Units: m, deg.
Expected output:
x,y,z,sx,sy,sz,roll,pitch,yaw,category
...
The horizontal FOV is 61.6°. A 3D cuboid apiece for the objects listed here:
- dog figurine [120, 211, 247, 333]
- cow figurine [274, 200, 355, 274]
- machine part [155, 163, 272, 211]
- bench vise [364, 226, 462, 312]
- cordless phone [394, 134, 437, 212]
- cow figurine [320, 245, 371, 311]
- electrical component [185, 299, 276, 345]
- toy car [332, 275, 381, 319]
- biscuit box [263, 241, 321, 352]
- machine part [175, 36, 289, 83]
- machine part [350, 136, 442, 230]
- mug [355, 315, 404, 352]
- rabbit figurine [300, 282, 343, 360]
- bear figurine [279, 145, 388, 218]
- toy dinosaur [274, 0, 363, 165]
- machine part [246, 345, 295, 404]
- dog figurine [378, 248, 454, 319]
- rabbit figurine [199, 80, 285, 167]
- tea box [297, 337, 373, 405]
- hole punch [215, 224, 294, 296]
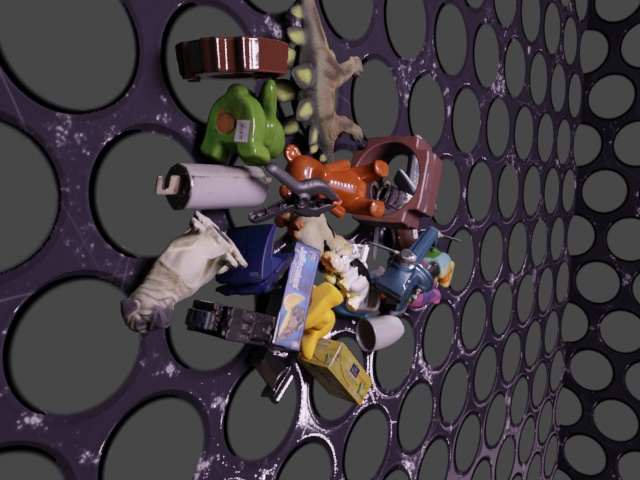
x,y,z,sx,sy,sz,roll,pitch,yaw,category
-0.231,0.058,0.879,0.190,0.121,0.172,-42,176,3,dog figurine
-0.002,-0.003,1.131,0.127,0.086,0.194,-46,127,-28,cow figurine
-0.174,-0.090,0.918,0.243,0.079,0.079,-8,101,-50,machine part
0.206,0.049,1.200,0.240,0.129,0.223,-49,146,-27,bench vise
0.259,-0.172,1.417,0.146,0.089,0.184,28,69,-48,cordless phone
0.060,0.063,1.110,0.098,0.068,0.167,-47,142,-20,cow figurine
-0.163,0.142,0.931,0.134,0.115,0.058,21,75,-45,electrical component
0.086,0.124,1.233,0.161,0.103,0.109,14,83,-52,toy car
-0.055,0.105,1.009,0.059,0.063,0.202,22,68,-26,biscuit box
-0.139,-0.288,0.866,0.179,0.180,0.056,-17,108,-48,machine part
0.166,-0.128,1.217,0.087,0.202,0.201,19,80,-53,machine part
0.149,0.234,1.325,0.107,0.081,0.109,-6,133,-31,mug
-0.015,0.164,1.115,0.162,0.122,0.173,-67,156,-15,rabbit figurine
0.024,-0.115,1.040,0.195,0.132,0.120,17,77,-46,bear figurine
-0.010,-0.320,1.059,0.198,0.105,0.470,-29,117,-44,toy dinosaur
-0.099,0.267,1.083,0.084,0.039,0.138,-47,130,-29,machine part
0.233,0.116,1.391,0.219,0.109,0.191,-7,126,-45,dog figurine
-0.124,-0.201,0.960,0.170,0.121,0.159,5,83,-68,rabbit figurine
0.035,0.289,1.197,0.068,0.098,0.169,-58,135,-26,tea box
-0.124,0.035,0.957,0.116,0.142,0.092,-60,138,-45,hole punch
